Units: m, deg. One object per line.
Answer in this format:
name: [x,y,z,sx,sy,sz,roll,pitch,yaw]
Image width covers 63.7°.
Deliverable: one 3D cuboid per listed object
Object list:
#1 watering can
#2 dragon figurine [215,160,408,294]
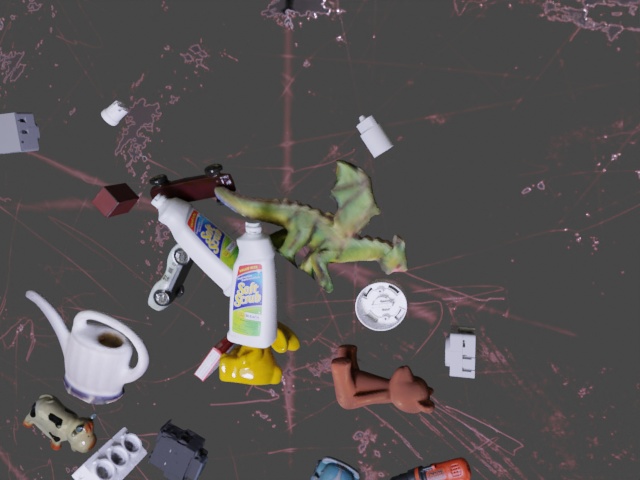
watering can: [-0.570,0.260,1.244,0.348,0.105,0.221,20,106,11]
dragon figurine: [0.003,-0.052,1.042,0.411,0.122,0.242,41,91,3]
